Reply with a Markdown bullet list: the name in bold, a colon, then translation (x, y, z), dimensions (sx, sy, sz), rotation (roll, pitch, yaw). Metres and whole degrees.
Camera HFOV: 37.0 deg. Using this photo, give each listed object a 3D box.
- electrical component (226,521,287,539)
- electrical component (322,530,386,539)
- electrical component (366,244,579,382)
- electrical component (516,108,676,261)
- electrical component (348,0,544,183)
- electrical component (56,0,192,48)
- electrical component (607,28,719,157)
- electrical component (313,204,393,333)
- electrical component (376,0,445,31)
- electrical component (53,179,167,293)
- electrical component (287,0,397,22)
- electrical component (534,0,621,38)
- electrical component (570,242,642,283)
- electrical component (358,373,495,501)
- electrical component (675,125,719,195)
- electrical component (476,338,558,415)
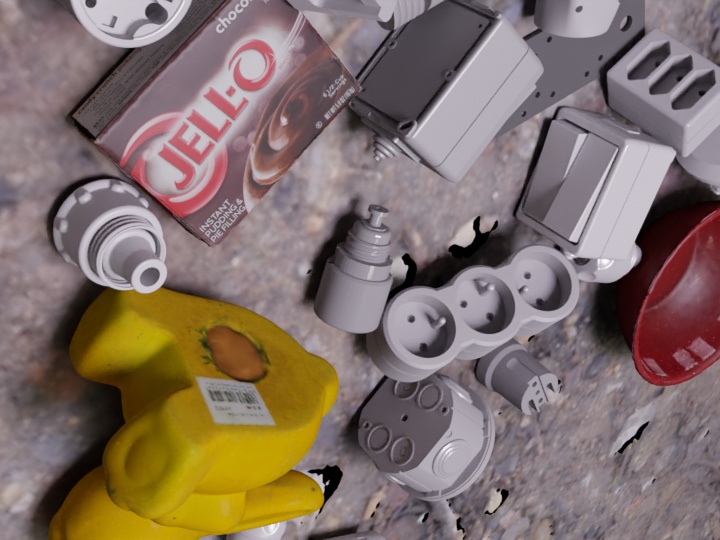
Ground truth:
- **electrical component**: translation (-0.069, 0.174, 0.686), dimensions (0.035, 0.035, 0.061), rotation (-2, 120, -39)
- **electrical component**: translation (-0.009, 0.211, 0.747), dimensions (0.047, 0.055, 0.055), rotation (4, 115, -37)
- **electrical component**: translation (0.067, 0.032, 0.691), dimensions (0.138, 0.052, 0.073), rotation (-19, 169, -22)
- **electrical component**: translation (0.146, -0.049, 0.695), dimensions (0.061, 0.062, 0.096), rotation (3, 115, -41)
- **electrical component**: translation (0.043, -0.093, 0.579), dimensions (0.096, 0.062, 0.061), rotation (-52, 137, 1)
- **electrical component**: translation (-0.103, -0.126, 0.446), dimensions (0.055, 0.047, 0.055), rotation (-21, 129, -28)
- **electrical component**: translation (0.202, -0.106, 0.704), dimensions (0.047, 0.066, 0.076), rotation (-44, 153, -8)
- **electrical component**: translation (0.000, 0.000, 0.622), dimensions (0.040, 0.040, 0.078), rotation (-2, 118, -39)
- **electrical component**: translation (0.030, -0.154, 0.542), dimensions (0.081, 0.043, 0.043), rotation (-34, 134, -17)
- **electrical component**: translation (-0.112, -0.011, 0.505), dimensions (0.048, 0.062, 0.048), rotation (-21, 129, -28)
- **electrical component**: translation (-0.007, -0.161, 0.468), dimensions (0.050, 0.056, 0.089), rotation (32, 75, -60)
- **electrical component**: translation (0.138, -0.180, 0.614), dimensions (0.079, 0.043, 0.077), rotation (-20, 129, -30)
- **electrical component**: translation (0.174, -0.012, 0.757), dimensions (0.062, 0.043, 0.043), rotation (4, 114, -42)
- **electrical component**: translation (0.043, 0.105, 0.701), dimensions (0.080, 0.080, 0.051), rotation (-52, 132, 1)
- **electrical component**: translation (0.264, -0.092, 0.753), dimensions (0.080, 0.080, 0.051), rotation (-56, 142, 5)
- **electrical component**: translation (0.112, 0.076, 0.761), dimensions (0.040, 0.046, 0.040), rotation (-21, 129, -28)
